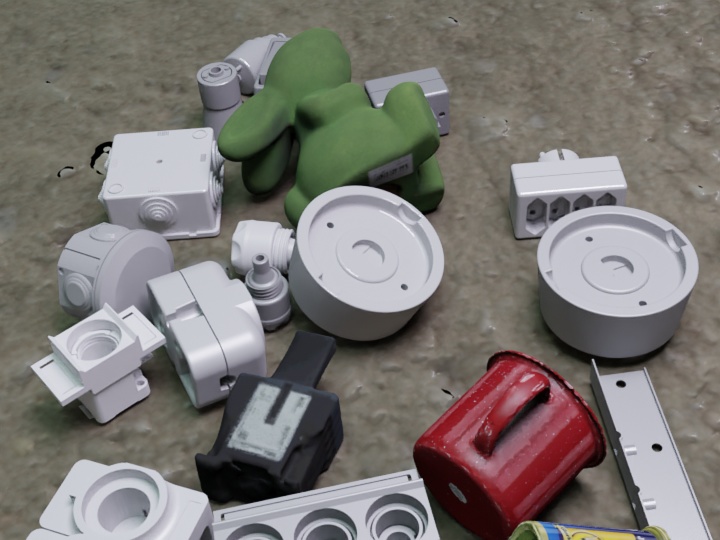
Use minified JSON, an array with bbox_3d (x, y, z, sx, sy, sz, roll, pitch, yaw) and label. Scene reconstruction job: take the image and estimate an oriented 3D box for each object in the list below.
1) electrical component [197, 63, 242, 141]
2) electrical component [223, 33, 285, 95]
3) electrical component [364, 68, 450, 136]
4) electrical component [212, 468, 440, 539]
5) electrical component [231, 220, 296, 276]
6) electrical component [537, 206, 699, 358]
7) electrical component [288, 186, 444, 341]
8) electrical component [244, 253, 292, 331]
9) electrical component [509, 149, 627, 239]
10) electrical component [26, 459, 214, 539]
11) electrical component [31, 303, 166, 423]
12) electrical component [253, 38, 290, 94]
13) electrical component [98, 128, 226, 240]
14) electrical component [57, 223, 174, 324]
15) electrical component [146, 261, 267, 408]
[{"bbox_3d":[-0.121,-0.147,0.939,0.044,0.065,0.044,-3,45,3],"label":"electrical component"},{"bbox_3d":[-0.095,-0.197,1.005,0.040,0.040,0.078,21,50,24],"label":"electrical component"},{"bbox_3d":[0.046,-0.128,0.918,0.066,0.047,0.076,-13,46,-8],"label":"electrical component"},{"bbox_3d":[-0.017,0.167,0.616,0.121,0.063,0.078,-11,45,-6],"label":"electrical component"},{"bbox_3d":[-0.064,-0.015,0.817,0.062,0.043,0.043,5,46,9],"label":"electrical component"},{"bbox_3d":[0.177,0.013,0.755,0.108,0.060,0.108,-2,45,2],"label":"electrical component"},{"bbox_3d":[0.000,0.000,0.777,0.108,0.060,0.108,10,54,-13],"label":"electrical component"},{"bbox_3d":[-0.068,0.013,0.776,0.035,0.061,0.035,-2,45,2],"label":"electrical component"},{"bbox_3d":[0.159,-0.069,0.849,0.083,0.047,0.075,-5,45,1],"label":"electrical component"},{"bbox_3d":[-0.153,0.189,0.607,0.089,0.061,0.150,12,47,16],"label":"electrical component"},{"bbox_3d":[-0.174,0.066,0.731,0.081,0.063,0.042,-32,50,-25],"label":"electrical component"},{"bbox_3d":[-0.054,-0.170,0.959,0.062,0.061,0.096,3,45,8],"label":"electrical component"},{"bbox_3d":[-0.160,-0.071,0.879,0.100,0.048,0.099,-4,44,0],"label":"electrical component"},{"bbox_3d":[-0.177,0.006,0.781,0.051,0.080,0.080,16,48,26],"label":"electrical component"},{"bbox_3d":[-0.104,0.042,0.752,0.059,0.053,0.095,-19,50,-19],"label":"electrical component"}]
